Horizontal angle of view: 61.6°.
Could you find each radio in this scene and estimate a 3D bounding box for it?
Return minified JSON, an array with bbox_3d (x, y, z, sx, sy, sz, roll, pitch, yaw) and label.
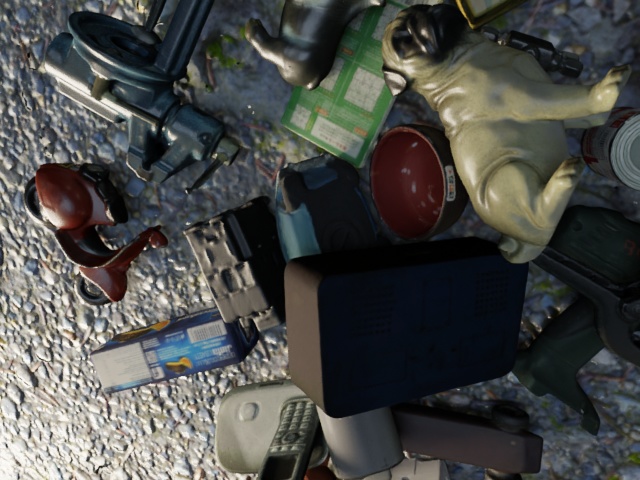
[{"bbox_3d":[0.084,0.074,0.504,0.229,0.073,0.131,-5,104,-25],"label":"radio"}]

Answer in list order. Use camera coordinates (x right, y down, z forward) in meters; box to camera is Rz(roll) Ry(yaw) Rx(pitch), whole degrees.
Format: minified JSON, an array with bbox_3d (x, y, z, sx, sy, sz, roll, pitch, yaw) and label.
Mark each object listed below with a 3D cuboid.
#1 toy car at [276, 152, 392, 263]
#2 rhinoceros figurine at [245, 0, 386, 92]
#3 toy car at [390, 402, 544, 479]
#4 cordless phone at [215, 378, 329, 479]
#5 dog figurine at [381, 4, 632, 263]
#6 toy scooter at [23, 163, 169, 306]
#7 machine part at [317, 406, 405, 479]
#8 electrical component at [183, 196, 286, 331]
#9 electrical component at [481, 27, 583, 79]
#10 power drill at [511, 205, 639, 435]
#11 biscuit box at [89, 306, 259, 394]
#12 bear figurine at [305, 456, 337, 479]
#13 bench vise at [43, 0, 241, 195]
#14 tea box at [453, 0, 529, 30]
[{"bbox_3d":[-0.001,-0.002,0.557,0.103,0.109,0.161,-18,96,60],"label":"toy car"},{"bbox_3d":[0.009,-0.235,0.496,0.112,0.073,0.190,40,113,25],"label":"rhinoceros figurine"},{"bbox_3d":[0.141,0.217,0.605,0.202,0.053,0.089,4,94,17],"label":"toy car"},{"bbox_3d":[-0.063,0.238,0.593,0.147,0.184,0.088,-10,106,16],"label":"cordless phone"},{"bbox_3d":[0.123,-0.091,0.444,0.191,0.121,0.172,24,89,21],"label":"dog figurine"},{"bbox_3d":[-0.255,-0.017,0.634,0.135,0.075,0.183,-19,102,18],"label":"toy scooter"},{"bbox_3d":[0.029,0.160,0.579,0.079,0.079,0.243,-20,79,18],"label":"machine part"},{"bbox_3d":[-0.072,0.027,0.578,0.058,0.115,0.134,-22,98,23],"label":"electrical component"},{"bbox_3d":[0.189,-0.171,0.487,0.094,0.063,0.021,23,122,9],"label":"electrical component"},{"bbox_3d":[0.300,0.087,0.519,0.232,0.086,0.207,32,114,4],"label":"power drill"},{"bbox_3d":[-0.177,0.130,0.658,0.203,0.063,0.059,-17,99,17],"label":"biscuit box"},{"bbox_3d":[-0.054,0.347,0.670,0.196,0.131,0.120,-29,59,-9],"label":"bear figurine"},{"bbox_3d":[-0.158,-0.183,0.544,0.224,0.129,0.240,35,117,5],"label":"bench vise"},{"bbox_3d":[0.124,-0.275,0.459,0.068,0.098,0.169,-27,98,18],"label":"tea box"}]
